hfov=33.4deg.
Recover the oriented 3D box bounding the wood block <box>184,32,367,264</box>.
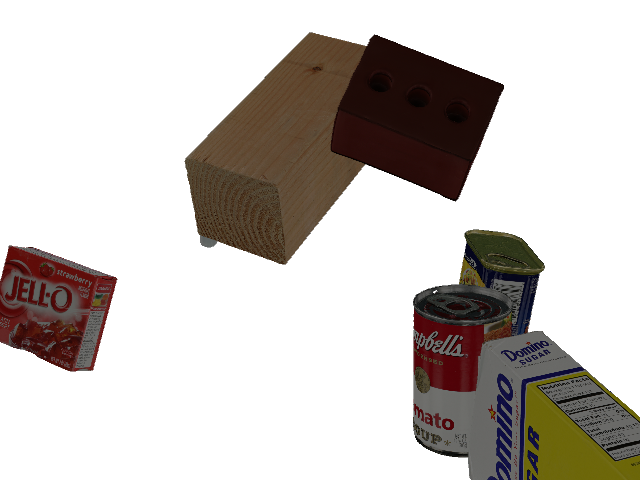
[{"bbox_3d":[-0.020,-0.086,0.939,0.091,0.090,0.205,19,48,23],"label":"wood block"}]

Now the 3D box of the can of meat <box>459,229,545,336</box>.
[{"bbox_3d":[0.159,0.046,0.970,0.057,0.084,0.102,6,18,-7],"label":"can of meat"}]

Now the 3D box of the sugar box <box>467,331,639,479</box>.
[{"bbox_3d":[0.135,0.127,0.524,0.048,0.093,0.176,-10,27,-24],"label":"sugar box"}]

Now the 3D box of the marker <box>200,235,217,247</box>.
[{"bbox_3d":[-0.120,-0.042,1.138,0.020,0.121,0.020,3,43,-3],"label":"marker"}]

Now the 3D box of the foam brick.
[{"bbox_3d":[0.051,-0.066,0.579,0.078,0.053,0.051,22,-21,8],"label":"foam brick"}]

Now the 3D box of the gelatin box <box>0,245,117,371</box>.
[{"bbox_3d":[-0.202,0.050,0.797,0.089,0.073,0.030,17,4,25],"label":"gelatin box"}]

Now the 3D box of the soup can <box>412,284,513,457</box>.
[{"bbox_3d":[0.098,0.089,0.739,0.068,0.102,0.068,-1,18,0],"label":"soup can"}]
